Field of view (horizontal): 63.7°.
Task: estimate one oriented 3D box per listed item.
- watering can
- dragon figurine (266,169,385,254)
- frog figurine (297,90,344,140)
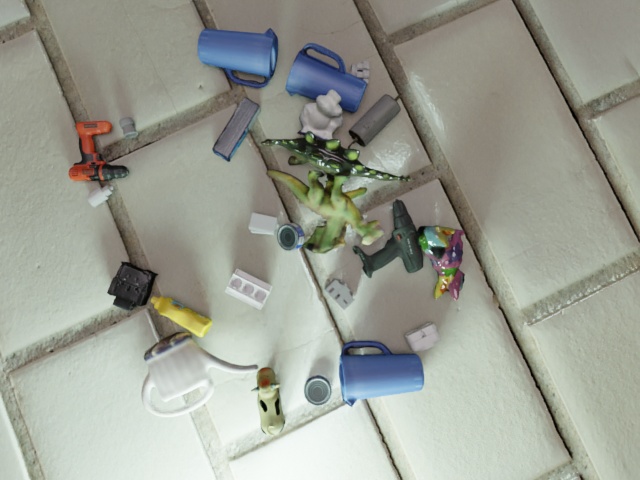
[{"bbox_3d":[-0.374,0.373,1.519,0.348,0.225,0.103,-26,-6,-3],"label":"watering can"},{"bbox_3d":[0.005,-0.080,1.580,0.411,0.244,0.121,9,-7,19],"label":"dragon figurine"},{"bbox_3d":[0.010,-0.395,1.605,0.138,0.157,0.124,25,22,14],"label":"frog figurine"}]
